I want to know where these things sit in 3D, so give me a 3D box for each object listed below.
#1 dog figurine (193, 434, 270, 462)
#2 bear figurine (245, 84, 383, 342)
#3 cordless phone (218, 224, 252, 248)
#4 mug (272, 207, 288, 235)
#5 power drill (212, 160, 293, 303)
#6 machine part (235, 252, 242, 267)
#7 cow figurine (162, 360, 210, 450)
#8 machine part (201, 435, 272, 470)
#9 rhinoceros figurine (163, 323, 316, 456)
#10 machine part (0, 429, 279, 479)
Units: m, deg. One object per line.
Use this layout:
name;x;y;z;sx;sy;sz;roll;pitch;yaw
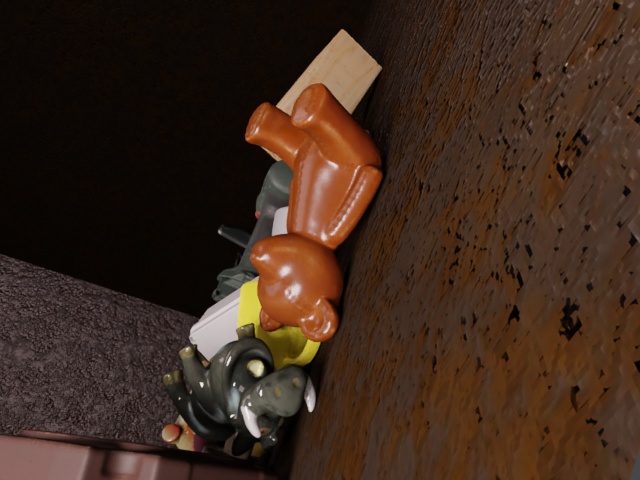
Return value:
dog figurine;-0.135;0.317;0.616;0.192;0.108;0.219;-82;14;-70
bear figurine;-0.022;-0.018;0.484;0.120;0.132;0.196;4;65;54
cordless phone;-0.112;0.015;1.023;0.147;0.184;0.088;-90;24;-76
mug;-0.017;0.021;0.633;0.109;0.081;0.107;160;121;-65
power drill;-0.079;0.002;0.778;0.207;0.086;0.232;-64;4;-29
machine part;-0.074;0.043;0.868;0.039;0.139;0.084;65;-154;-44
cow figurine;-0.152;0.231;0.815;0.127;0.086;0.195;92;-162;-62
machine part;-0.109;0.301;0.535;0.079;0.079;0.243;127;161;-76
rhinoceros figurine;-0.077;0.139;0.481;0.190;0.073;0.112;-38;70;51
machine part;-0.150;0.205;0.421;0.202;0.200;0.087;-7;61;33
